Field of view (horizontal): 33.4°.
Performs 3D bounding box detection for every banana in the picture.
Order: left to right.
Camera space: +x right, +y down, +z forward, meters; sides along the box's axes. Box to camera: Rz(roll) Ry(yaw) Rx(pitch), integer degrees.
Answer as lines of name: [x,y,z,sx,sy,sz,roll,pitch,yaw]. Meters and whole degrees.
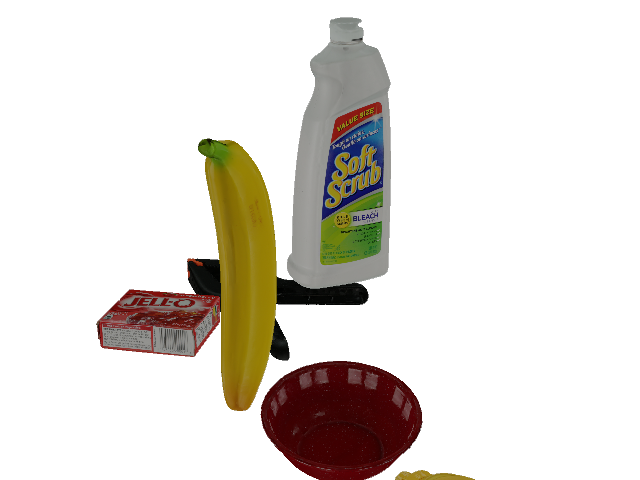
banana: [-0.055,0.014,0.694,0.037,0.198,0.069,9,30,26]

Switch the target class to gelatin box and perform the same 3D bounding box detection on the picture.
gelatin box: [-0.140,0.070,0.936,0.089,0.030,0.073,4,20,12]

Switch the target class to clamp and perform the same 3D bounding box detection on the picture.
clamp: [-0.073,0.066,1.198,0.210,0.036,0.164,15,29,24]

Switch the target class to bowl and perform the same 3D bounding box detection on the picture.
bowl: [0.021,0.193,1.078,0.162,0.055,0.162,0,33,0]

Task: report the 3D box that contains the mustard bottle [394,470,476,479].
mustard bottle: [0.126,0.248,0.906,0.096,0.058,0.192,-18,27,-28]

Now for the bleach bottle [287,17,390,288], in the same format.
bleach bottle: [0.017,-0.084,1.019,0.102,0.251,0.068,-9,24,-20]
